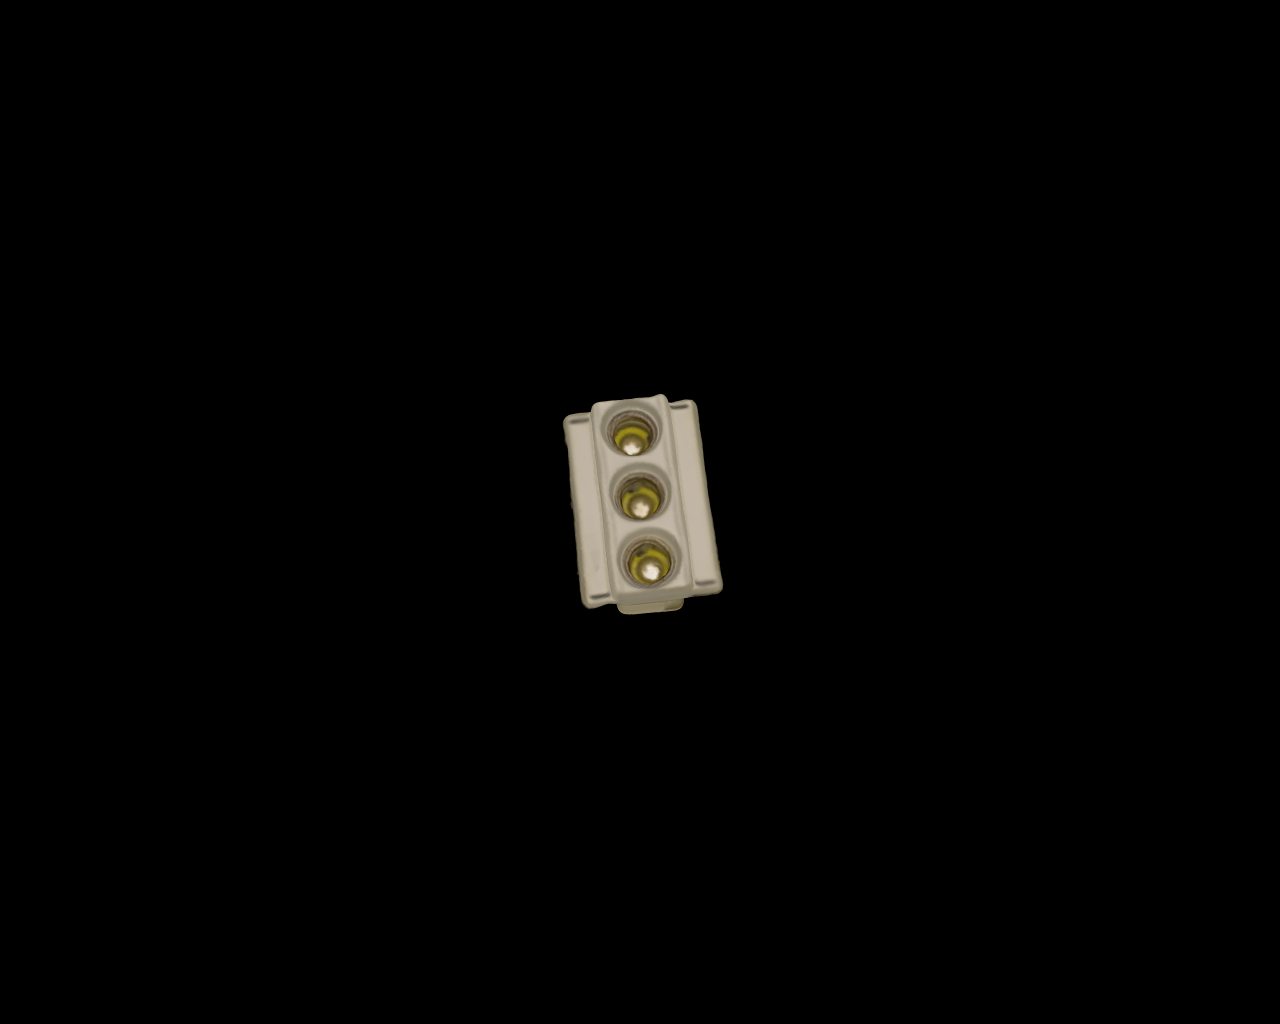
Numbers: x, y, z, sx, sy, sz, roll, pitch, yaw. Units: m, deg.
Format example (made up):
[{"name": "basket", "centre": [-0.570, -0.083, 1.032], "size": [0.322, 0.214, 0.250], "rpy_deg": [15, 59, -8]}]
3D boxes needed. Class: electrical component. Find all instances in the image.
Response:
[{"name": "electrical component", "centre": [0.001, -0.003, 0.650], "size": [0.079, 0.121, 0.063], "rpy_deg": [-7, -19, -2]}]
